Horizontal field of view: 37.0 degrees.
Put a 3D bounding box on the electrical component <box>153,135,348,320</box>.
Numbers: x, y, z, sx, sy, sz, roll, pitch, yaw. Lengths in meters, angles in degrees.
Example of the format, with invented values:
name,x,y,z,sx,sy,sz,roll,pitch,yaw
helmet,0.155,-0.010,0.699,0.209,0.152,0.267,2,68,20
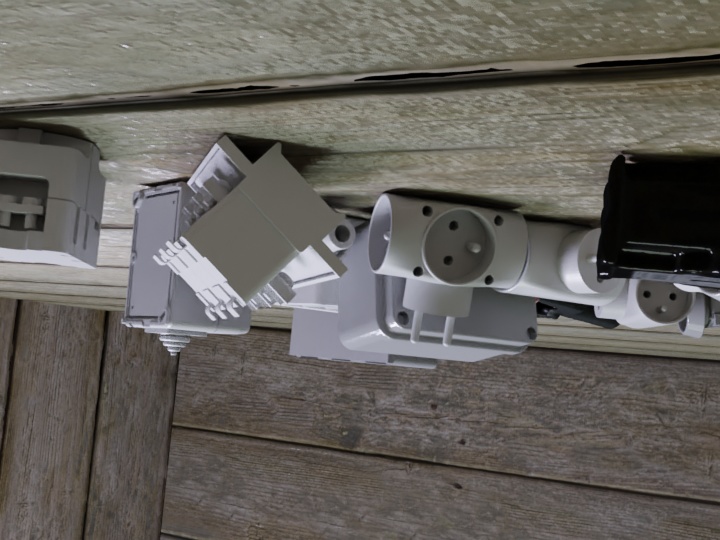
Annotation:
name,x,y,z,sx,sy,sz,roll,pitch,yaw
electrical component,-0.058,-0.014,0.520,0.078,0.063,0.121,48,167,-7

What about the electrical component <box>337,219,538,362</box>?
name,x,y,z,sx,sy,sz,roll,pitch,yaw
electrical component,0.048,0.011,0.652,0.113,0.078,0.057,8,162,-31

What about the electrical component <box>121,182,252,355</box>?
name,x,y,z,sx,sy,sz,roll,pitch,yaw
electrical component,-0.095,0.002,0.622,0.061,0.096,0.062,8,174,-36

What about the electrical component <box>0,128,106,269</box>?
name,x,y,z,sx,sy,sz,roll,pitch,yaw
electrical component,-0.154,-0.034,0.515,0.050,0.055,0.089,6,175,-4

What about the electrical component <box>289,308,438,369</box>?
name,x,y,z,sx,sy,sz,roll,pitch,yaw
electrical component,0.007,0.038,0.954,0.062,0.089,0.150,9,174,-36

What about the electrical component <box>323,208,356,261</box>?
name,x,y,z,sx,sy,sz,roll,pitch,yaw
electrical component,-0.025,-0.018,0.627,0.043,0.043,0.062,8,172,-30

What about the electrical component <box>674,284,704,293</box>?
name,x,y,z,sx,sy,sz,roll,pitch,yaw
electrical component,0.189,-0.004,0.611,0.035,0.035,0.061,6,177,-9

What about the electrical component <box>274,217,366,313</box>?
name,x,y,z,sx,sy,sz,roll,pitch,yaw
electrical component,0.000,0.000,0.725,0.113,0.057,0.078,9,174,-36

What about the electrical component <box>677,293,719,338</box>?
name,x,y,z,sx,sy,sz,roll,pitch,yaw
electrical component,0.274,0.027,0.822,0.055,0.048,0.066,-3,174,3

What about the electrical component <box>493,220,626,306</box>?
name,x,y,z,sx,sy,sz,roll,pitch,yaw
electrical component,0.125,-0.005,0.620,0.077,0.043,0.079,8,174,-32

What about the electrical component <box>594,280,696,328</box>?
name,x,y,z,sx,sy,sz,roll,pitch,yaw
electrical component,0.197,0.018,0.795,0.079,0.044,0.077,5,175,0

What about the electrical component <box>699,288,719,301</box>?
name,x,y,z,sx,sy,sz,roll,pitch,yaw
electrical component,0.225,0.000,0.541,0.077,0.044,0.079,23,147,-24

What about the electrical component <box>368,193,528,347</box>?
name,x,y,z,sx,sy,sz,roll,pitch,yaw
electrical component,0.044,0.002,0.584,0.077,0.079,0.044,7,-173,-15
